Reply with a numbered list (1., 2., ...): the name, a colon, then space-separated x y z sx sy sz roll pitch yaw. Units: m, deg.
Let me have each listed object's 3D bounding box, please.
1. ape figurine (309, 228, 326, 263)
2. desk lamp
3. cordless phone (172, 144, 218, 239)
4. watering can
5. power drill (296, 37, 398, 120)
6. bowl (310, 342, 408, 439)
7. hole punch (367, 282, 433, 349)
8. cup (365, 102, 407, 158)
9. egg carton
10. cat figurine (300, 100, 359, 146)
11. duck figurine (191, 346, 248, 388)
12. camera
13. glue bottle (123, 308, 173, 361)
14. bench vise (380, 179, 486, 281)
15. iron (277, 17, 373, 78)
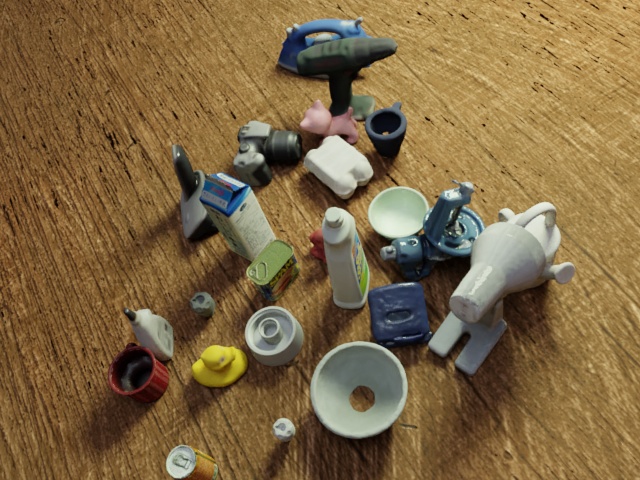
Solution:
1. ape figurine: 0.011 0.004 1.156 0.076 0.092 0.077 -16 57 2
2. desk lamp: 0.279 0.099 0.971 0.117 0.214 0.203 31 70 26
3. cordless phone: -0.281 -0.103 1.225 0.094 0.185 0.147 -19 57 1
4. watering can: 0.380 0.005 1.017 0.172 0.194 0.101 33 71 27
5. power drill: 0.069 -0.371 1.301 0.229 0.209 0.075 3 60 14
6. bowl: 0.071 0.266 0.995 0.167 0.075 0.167 -5 59 9
7. hole punch: 0.146 0.138 1.047 0.108 0.091 0.101 -10 58 6
8. cup: 0.154 -0.240 1.271 0.091 0.095 0.118 19 65 22
9. egg carton: 0.041 -0.162 1.263 0.107 0.069 0.150 -41 60 -13
10. cat figurine: 0.019 -0.271 1.304 0.127 0.118 0.067 -12 58 5
11. duck figurine: -0.194 0.227 1.067 0.104 0.086 0.077 -16 57 2
12. camera: -0.117 -0.208 1.305 0.136 0.101 0.143 3 60 13
13. glue bottle: -0.326 0.166 1.079 0.037 0.173 0.078 -11 58 5
14. bench vise: 0.217 -0.009 1.045 0.207 0.220 0.121 -34 59 -9
15. iron: 0.001 -0.493 1.428 0.257 0.142 0.118 3 60 14
